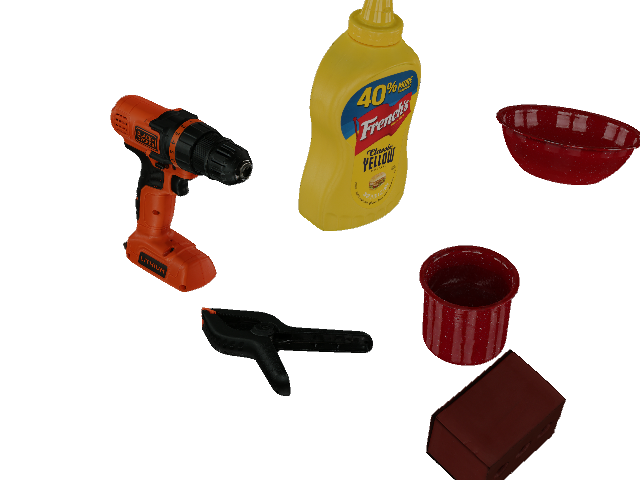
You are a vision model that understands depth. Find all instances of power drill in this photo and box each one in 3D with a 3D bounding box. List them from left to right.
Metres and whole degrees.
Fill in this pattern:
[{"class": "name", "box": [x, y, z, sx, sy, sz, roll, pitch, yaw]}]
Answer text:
[{"class": "power drill", "box": [-0.144, -0.044, 1.109, 0.185, 0.188, 0.057, 29, 37, 34]}]

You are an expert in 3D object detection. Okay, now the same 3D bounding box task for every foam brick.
[{"class": "foam brick", "box": [0.115, 0.123, 0.707, 0.078, 0.053, 0.051, -35, 59, -25]}]

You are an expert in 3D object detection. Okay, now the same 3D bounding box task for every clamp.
[{"class": "clamp", "box": [-0.066, 0.121, 1.246, 0.210, 0.036, 0.164, 13, 21, 29]}]

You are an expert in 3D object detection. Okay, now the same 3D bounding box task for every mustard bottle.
[{"class": "mustard bottle", "box": [0.034, -0.103, 0.832, 0.096, 0.192, 0.058, -21, 44, -33]}]

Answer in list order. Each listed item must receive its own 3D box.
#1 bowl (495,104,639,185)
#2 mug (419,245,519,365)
[{"class": "bowl", "box": [0.270, -0.102, 1.177, 0.162, 0.055, 0.162, 6, 23, -3]}, {"class": "mug", "box": [0.136, 0.057, 1.025, 0.093, 0.081, 0.117, -9, 40, -9]}]
